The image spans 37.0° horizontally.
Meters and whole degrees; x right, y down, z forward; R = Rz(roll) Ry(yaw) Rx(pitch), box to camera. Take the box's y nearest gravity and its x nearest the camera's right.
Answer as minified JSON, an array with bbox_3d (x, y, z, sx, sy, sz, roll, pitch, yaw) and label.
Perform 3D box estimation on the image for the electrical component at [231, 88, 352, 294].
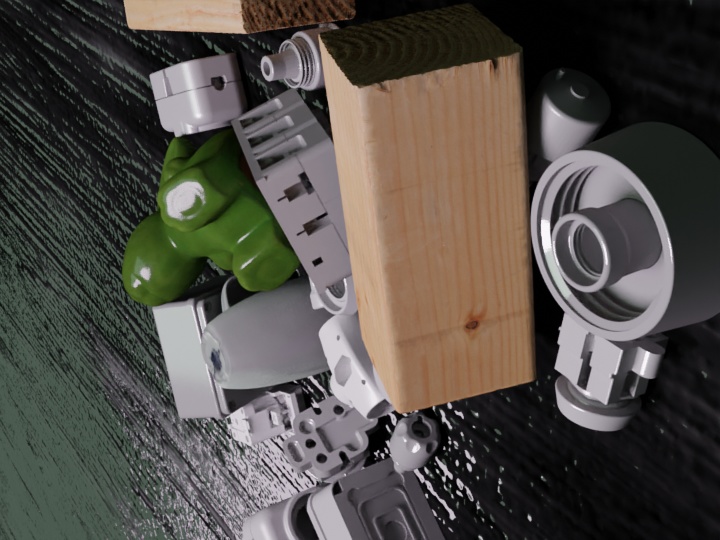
[{"bbox_3d":[-0.034,-0.061,0.740,0.089,0.062,0.150,62,180,-26],"label":"electrical component"}]

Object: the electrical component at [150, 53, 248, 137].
[{"bbox_3d":[-0.141,-0.152,0.943,0.095,0.054,0.059,3,108,59],"label":"electrical component"}]

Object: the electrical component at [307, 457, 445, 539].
[{"bbox_3d":[0.016,0.213,0.848,0.113,0.078,0.057,64,147,14],"label":"electrical component"}]

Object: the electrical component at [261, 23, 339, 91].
[{"bbox_3d":[-0.039,-0.148,0.764,0.048,0.062,0.048,35,134,47],"label":"electrical component"}]

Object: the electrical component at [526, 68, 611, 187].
[{"bbox_3d":[0.104,-0.073,0.583,0.040,0.040,0.078,59,148,23],"label":"electrical component"}]

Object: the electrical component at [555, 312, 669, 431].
[{"bbox_3d":[0.135,0.055,0.595,0.066,0.048,0.055,37,128,46],"label":"electrical component"}]

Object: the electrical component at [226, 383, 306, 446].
[{"bbox_3d":[-0.087,0.133,0.996,0.081,0.064,0.042,2,108,59],"label":"electrical component"}]

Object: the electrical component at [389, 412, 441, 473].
[{"bbox_3d":[0.038,0.135,0.813,0.035,0.035,0.061,57,149,26],"label":"electrical component"}]

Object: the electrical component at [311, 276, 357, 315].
[{"bbox_3d":[0.000,0.000,0.782,0.078,0.057,0.058,-20,88,61],"label":"electrical component"}]

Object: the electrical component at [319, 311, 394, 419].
[{"bbox_3d":[0.000,0.081,0.840,0.077,0.043,0.079,59,148,22],"label":"electrical component"}]

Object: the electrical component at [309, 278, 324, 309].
[{"bbox_3d":[-0.022,0.004,0.841,0.040,0.040,0.046,-16,86,61],"label":"electrical component"}]

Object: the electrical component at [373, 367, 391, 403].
[{"bbox_3d":[0.043,0.066,0.747,0.045,0.055,0.045,35,134,47],"label":"electrical component"}]

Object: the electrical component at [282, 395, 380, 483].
[{"bbox_3d":[-0.022,0.142,0.885,0.058,0.078,0.057,58,169,23],"label":"electrical component"}]

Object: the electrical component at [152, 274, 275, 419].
[{"bbox_3d":[-0.123,0.066,0.966,0.056,0.109,0.108,-7,101,29],"label":"electrical component"}]

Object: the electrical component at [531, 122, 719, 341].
[{"bbox_3d":[0.133,-0.016,0.544,0.108,0.060,0.108,36,134,47],"label":"electrical component"}]

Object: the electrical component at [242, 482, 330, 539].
[{"bbox_3d":[-0.047,0.223,0.943,0.053,0.095,0.059,66,150,12],"label":"electrical component"}]
